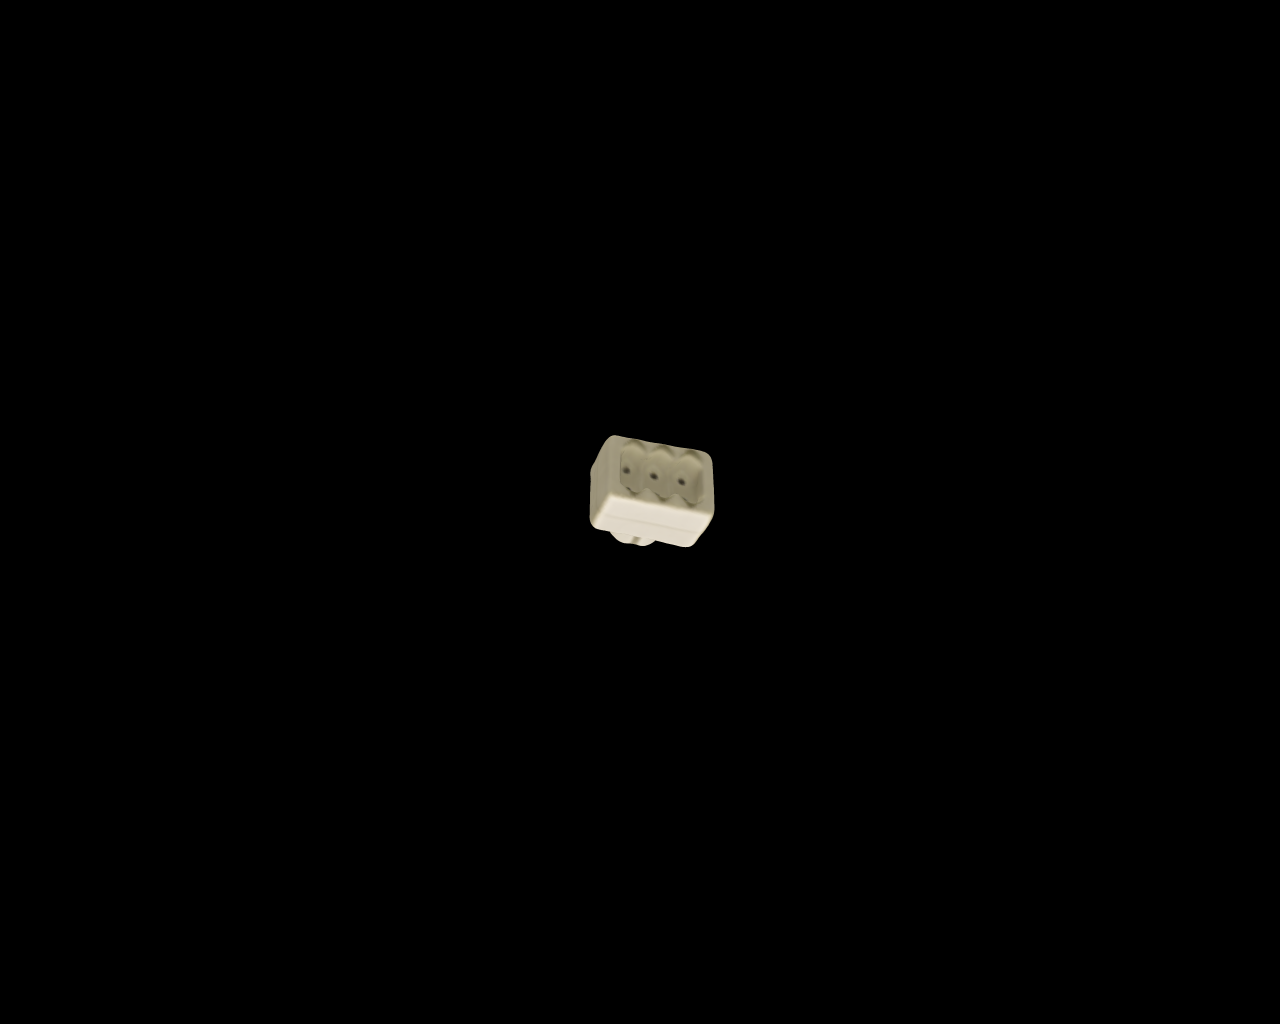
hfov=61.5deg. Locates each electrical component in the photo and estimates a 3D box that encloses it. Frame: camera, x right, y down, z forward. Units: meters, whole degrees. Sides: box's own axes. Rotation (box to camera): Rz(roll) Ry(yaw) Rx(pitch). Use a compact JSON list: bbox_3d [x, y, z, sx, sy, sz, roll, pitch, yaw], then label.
[{"bbox_3d":[0.001,-0.003,0.650,0.066,0.047,0.076,11,-35,-16],"label":"electrical component"}]
